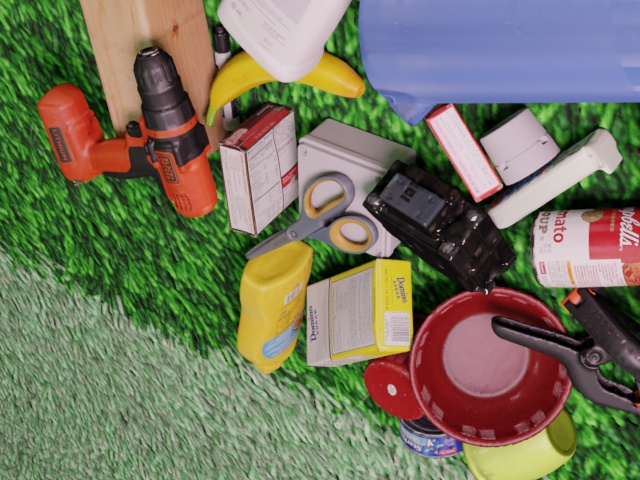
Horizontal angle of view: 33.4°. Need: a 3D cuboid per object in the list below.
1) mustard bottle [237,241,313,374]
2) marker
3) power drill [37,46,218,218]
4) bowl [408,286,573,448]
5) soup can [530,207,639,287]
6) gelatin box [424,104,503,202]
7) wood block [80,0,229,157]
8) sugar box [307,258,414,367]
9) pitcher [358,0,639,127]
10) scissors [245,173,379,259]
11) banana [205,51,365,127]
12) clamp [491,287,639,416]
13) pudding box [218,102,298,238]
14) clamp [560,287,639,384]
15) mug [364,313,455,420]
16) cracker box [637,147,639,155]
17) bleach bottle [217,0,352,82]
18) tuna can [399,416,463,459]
[{"bbox_3d":[-0.056,0.090,1.240,0.058,0.096,0.192,29,138,21],"label":"mustard bottle"},{"bbox_3d":[-0.098,-0.170,1.120,0.020,0.020,0.121,21,134,28],"label":"marker"},{"bbox_3d":[-0.198,-0.114,1.083,0.188,0.057,0.184,12,129,34],"label":"power drill"},{"bbox_3d":[0.168,0.121,1.062,0.162,0.055,0.162,0,98,3],"label":"bowl"},{"bbox_3d":[0.238,0.006,0.913,0.102,0.068,0.068,-2,122,27],"label":"soup can"},{"bbox_3d":[0.126,-0.083,0.952,0.030,0.073,0.089,-32,101,9],"label":"gelatin box"},{"bbox_3d":[-0.170,-0.182,1.119,0.090,0.090,0.206,16,131,31],"label":"wood block"},{"bbox_3d":[0.039,0.081,1.129,0.176,0.048,0.093,154,119,-65],"label":"sugar box"},{"bbox_3d":[0.161,-0.175,0.812,0.243,0.144,0.149,8,139,33],"label":"pitcher"},{"bbox_3d":[-0.007,0.001,1.094,0.096,0.016,0.202,44,141,3],"label":"scissors"},{"bbox_3d":[-0.041,-0.161,1.056,0.198,0.037,0.069,-6,104,38],"label":"banana"},{"bbox_3d":[0.246,0.104,1.005,0.120,0.039,0.171,-30,99,29],"label":"clamp"},{"bbox_3d":[-0.061,-0.073,1.113,0.039,0.089,0.113,18,133,29],"label":"pudding box"},{"bbox_3d":[0.301,0.116,0.929,0.210,0.164,0.036,44,107,19],"label":"clamp"},{"bbox_3d":[0.109,0.139,1.145,0.117,0.081,0.093,-7,118,45],"label":"mug"},{"bbox_3d":[0.352,-0.045,0.725,0.214,0.072,0.164,45,106,4],"label":"cracker box"},{"bbox_3d":[0.005,-0.236,0.848,0.102,0.068,0.251,45,142,0],"label":"bleach bottle"},{"bbox_3d":[0.129,0.198,1.175,0.086,0.086,0.034,16,130,32],"label":"tuna can"}]
